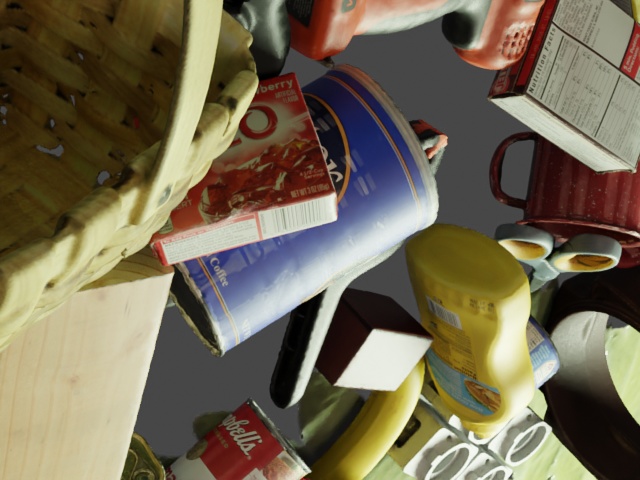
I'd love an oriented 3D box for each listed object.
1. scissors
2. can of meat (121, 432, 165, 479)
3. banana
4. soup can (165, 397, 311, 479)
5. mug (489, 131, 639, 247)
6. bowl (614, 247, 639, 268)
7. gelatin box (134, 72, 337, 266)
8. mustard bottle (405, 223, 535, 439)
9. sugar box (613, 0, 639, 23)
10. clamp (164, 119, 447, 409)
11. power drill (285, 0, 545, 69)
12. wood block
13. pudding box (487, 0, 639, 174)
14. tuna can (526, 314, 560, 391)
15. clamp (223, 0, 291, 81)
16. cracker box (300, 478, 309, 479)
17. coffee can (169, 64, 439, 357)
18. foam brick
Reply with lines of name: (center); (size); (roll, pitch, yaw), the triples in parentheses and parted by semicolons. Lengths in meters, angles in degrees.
scissors: (0.157, 0.016, 0.815); (0.096, 0.202, 0.016); (15, 77, -11)
can of meat: (-0.155, 0.178, 0.678); (0.101, 0.057, 0.084); (-16, 137, -34)
banana: (0.034, 0.148, 0.857); (0.069, 0.037, 0.198); (16, 113, -28)
soup can: (-0.066, 0.169, 0.747); (0.102, 0.069, 0.068); (-40, 144, -6)
mug: (0.179, -0.045, 0.761); (0.093, 0.117, 0.081); (74, 25, -82)
bowl: (0.270, -0.057, 0.869); (0.161, 0.055, 0.162); (-26, 140, -25)
gelatin box: (-0.044, -0.035, 0.508); (0.089, 0.073, 0.030); (-15, 151, -5)
mustard bottle: (0.116, 0.082, 0.796); (0.058, 0.096, 0.191); (-36, 135, -25)
sugar box: (0.237, -0.172, 0.735); (0.093, 0.048, 0.176); (-41, 148, -5)
clamp: (-0.004, 0.001, 0.670); (0.210, 0.036, 0.164); (-51, 138, 2)
power drill: (0.066, -0.169, 0.557); (0.187, 0.057, 0.185); (-13, 130, -35)
wood block: (-0.155, 0.079, 0.553); (0.090, 0.091, 0.206); (-10, 132, -38)
pudding box: (0.169, -0.105, 0.681); (0.113, 0.039, 0.090); (28, 80, -28)
tuna can: (0.153, 0.083, 0.865); (0.033, 0.086, 0.086); (-39, 144, -14)
clamp: (-0.038, -0.113, 0.493); (0.120, 0.039, 0.171); (-1, 146, -6)
cracker box: (-0.013, 0.264, 0.857); (0.164, 0.072, 0.213); (-34, 148, 18)
coffee can: (-0.022, -0.017, 0.575); (0.140, 0.103, 0.103); (-32, 142, -14)
foam brick: (0.031, 0.071, 0.761); (0.078, 0.053, 0.051); (14, 114, -49)
